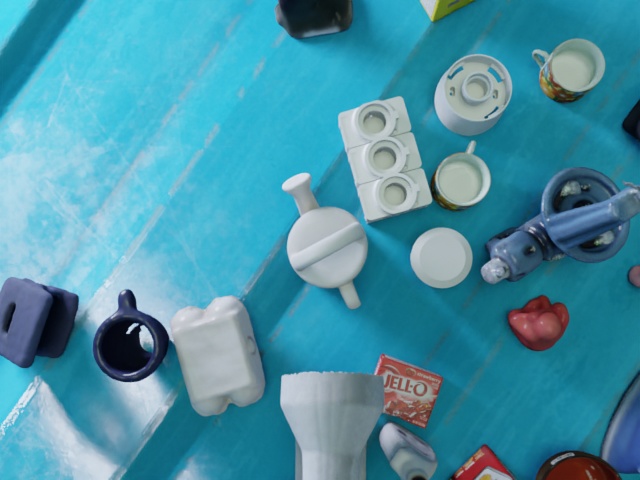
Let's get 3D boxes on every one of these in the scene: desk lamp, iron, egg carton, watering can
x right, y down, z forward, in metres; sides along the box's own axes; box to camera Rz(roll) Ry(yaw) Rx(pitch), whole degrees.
[{"bbox_3d":[0.016,0.243,0.690,0.118,0.213,0.203,0,87,2],"label":"desk lamp"},{"bbox_3d":[0.472,0.220,0.712,0.118,0.141,0.258,45,90,3],"label":"iron"},{"bbox_3d":[-0.136,0.155,0.771,0.107,0.069,0.150,-17,87,1],"label":"egg carton"},{"bbox_3d":[0.005,0.004,0.711,0.173,0.194,0.101,43,90,3],"label":"watering can"}]

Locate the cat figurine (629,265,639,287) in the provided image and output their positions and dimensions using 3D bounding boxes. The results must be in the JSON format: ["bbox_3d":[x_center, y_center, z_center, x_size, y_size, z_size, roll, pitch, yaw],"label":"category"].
[{"bbox_3d":[0.475,0.020,0.732,0.067,0.118,0.128,32,89,3],"label":"cat figurine"}]

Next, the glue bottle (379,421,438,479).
[{"bbox_3d":[0.113,0.276,0.706,0.078,0.173,0.037,34,89,3],"label":"glue bottle"}]

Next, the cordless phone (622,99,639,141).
[{"bbox_3d":[0.479,-0.179,0.707,0.094,0.185,0.148,32,89,3],"label":"cordless phone"}]

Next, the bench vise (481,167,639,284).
[{"bbox_3d":[0.303,-0.004,0.688,0.121,0.220,0.207,39,89,4],"label":"bench vise"}]

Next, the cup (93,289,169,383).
[{"bbox_3d":[-0.242,0.123,0.764,0.091,0.095,0.118,-7,87,2],"label":"cup"}]

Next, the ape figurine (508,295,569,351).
[{"bbox_3d":[0.289,0.110,0.748,0.077,0.092,0.076,8,88,3],"label":"ape figurine"}]

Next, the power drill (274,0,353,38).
[{"bbox_3d":[-0.004,-0.335,0.719,0.229,0.208,0.076,-10,87,2],"label":"power drill"}]

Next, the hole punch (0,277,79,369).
[{"bbox_3d":[-0.399,0.110,0.772,0.101,0.091,0.109,16,88,3],"label":"hole punch"}]
